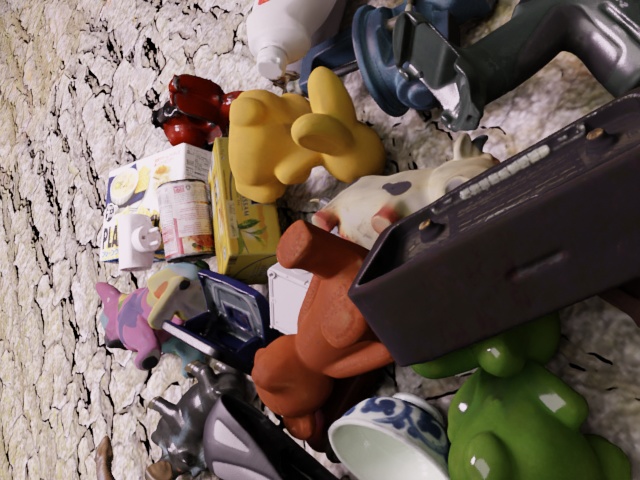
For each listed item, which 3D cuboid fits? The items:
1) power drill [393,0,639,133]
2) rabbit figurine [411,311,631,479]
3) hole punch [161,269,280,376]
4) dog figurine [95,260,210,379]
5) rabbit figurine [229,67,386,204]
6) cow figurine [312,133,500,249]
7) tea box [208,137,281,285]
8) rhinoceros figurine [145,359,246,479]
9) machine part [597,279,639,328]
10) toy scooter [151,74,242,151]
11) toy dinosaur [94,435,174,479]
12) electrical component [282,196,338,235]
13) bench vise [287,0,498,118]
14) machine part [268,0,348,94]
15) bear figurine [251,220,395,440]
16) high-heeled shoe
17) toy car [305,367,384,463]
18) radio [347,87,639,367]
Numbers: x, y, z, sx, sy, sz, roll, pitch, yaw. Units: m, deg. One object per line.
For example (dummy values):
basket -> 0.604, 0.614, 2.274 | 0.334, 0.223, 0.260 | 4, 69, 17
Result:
power drill -> 0.169, -0.193, 0.466 | 0.207, 0.086, 0.232 | -26, 69, -14
rabbit figurine -> 0.141, 0.112, 0.419 | 0.121, 0.159, 0.170 | -24, 47, 45
hole punch -> -0.107, 0.103, 0.646 | 0.142, 0.115, 0.092 | 15, 67, 34
dog figurine -> -0.242, 0.092, 0.772 | 0.219, 0.108, 0.191 | 28, 97, 45
rabbit figurine -> -0.007, -0.114, 0.592 | 0.173, 0.162, 0.122 | 15, 65, 1
cow figurine -> 0.096, -0.034, 0.521 | 0.127, 0.085, 0.195 | -48, 25, -27
tea box -> -0.099, -0.036, 0.685 | 0.098, 0.068, 0.169 | 122, 141, -59
rhinoceros figurine -> -0.160, 0.236, 0.684 | 0.112, 0.073, 0.190 | 47, 107, 28
machine part -> 0.267, -0.013, 0.394 | 0.179, 0.056, 0.179 | -15, 67, 37
toy scooter -> -0.185, -0.186, 0.785 | 0.184, 0.135, 0.075 | -14, 69, 39
toy dinosaur -> -0.153, 0.418, 0.580 | 0.472, 0.105, 0.198 | 47, 127, 32
electrical component -> 0.000, -0.002, 0.629 | 0.102, 0.045, 0.078 | -41, 53, 25
bench vise -> 0.065, -0.222, 0.592 | 0.241, 0.128, 0.223 | -13, 66, 34
machine part -> -0.011, -0.283, 0.702 | 0.079, 0.079, 0.243 | 12, 85, 42
bear figurine -> -0.014, 0.092, 0.487 | 0.196, 0.132, 0.120 | -46, 56, 22
high-heeled shoe -> 0.008, 0.215, 0.486 | 0.249, 0.086, 0.145 | -2, 98, 19
toy car -> 0.038, 0.130, 0.551 | 0.089, 0.053, 0.202 | 42, 109, 51
radio -> 0.139, -0.009, 0.366 | 0.230, 0.131, 0.073 | -29, 102, 27
